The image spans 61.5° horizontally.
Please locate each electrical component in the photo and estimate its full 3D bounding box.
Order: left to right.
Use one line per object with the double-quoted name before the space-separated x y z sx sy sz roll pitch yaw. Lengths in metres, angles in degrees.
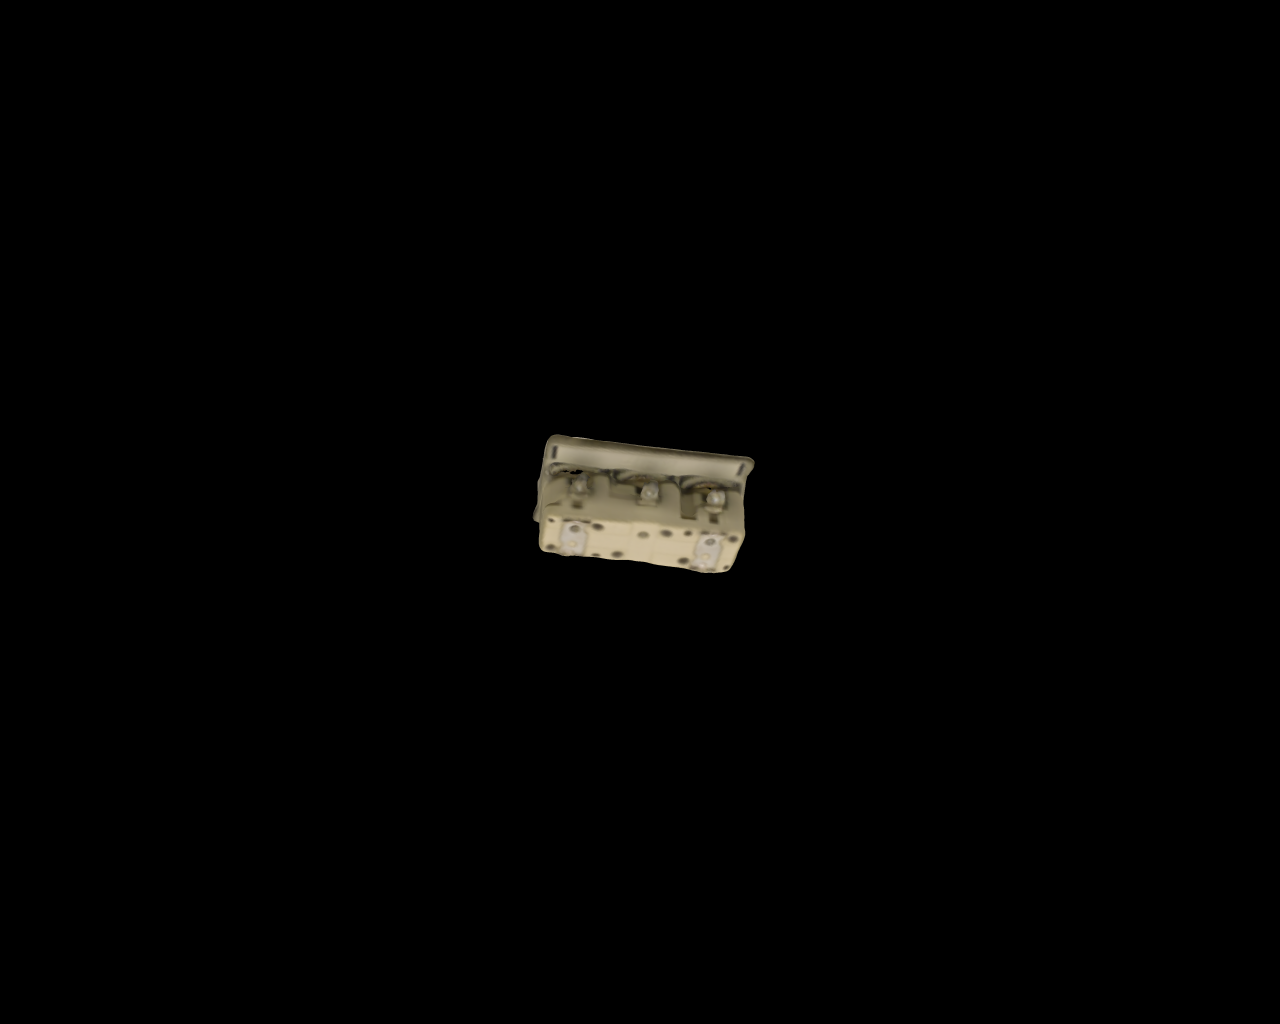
"electrical component" 0.001 -0.003 0.650 0.121 0.063 0.078 7 -39 -9
